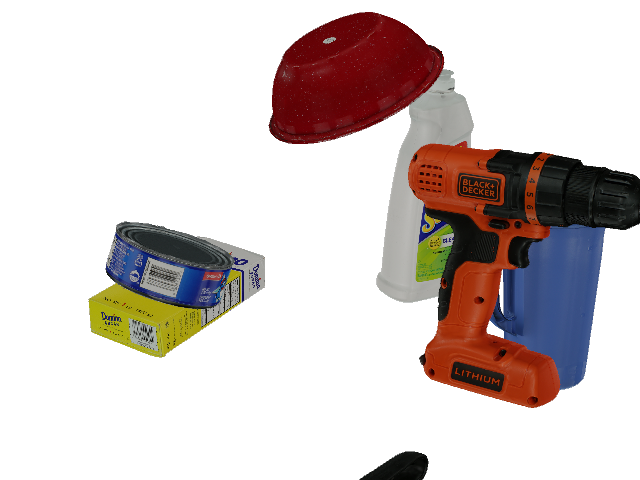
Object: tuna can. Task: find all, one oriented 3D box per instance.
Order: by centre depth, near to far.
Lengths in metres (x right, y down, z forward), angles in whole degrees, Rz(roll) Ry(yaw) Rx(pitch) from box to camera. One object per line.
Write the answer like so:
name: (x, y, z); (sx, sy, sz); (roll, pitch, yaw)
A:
tuna can: (-0.106, 0.017, 0.748); (0.086, 0.034, 0.086); (18, 10, -4)

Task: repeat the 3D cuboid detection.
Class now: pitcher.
pitcher: (0.292, 0.071, 1.402); (0.149, 0.243, 0.144); (5, 21, 15)

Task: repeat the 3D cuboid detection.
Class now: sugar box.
sugar box: (-0.143, 0.053, 1.094); (0.093, 0.048, 0.175); (17, 32, 27)

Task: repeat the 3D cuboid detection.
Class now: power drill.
power drill: (0.149, 0.025, 0.798); (0.185, 0.188, 0.057); (12, 17, 33)

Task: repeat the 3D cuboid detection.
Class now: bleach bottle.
bleach bottle: (0.118, -0.062, 1.181); (0.102, 0.251, 0.068); (-12, 25, -30)

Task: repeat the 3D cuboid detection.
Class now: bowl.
bowl: (0.020, -0.147, 0.904); (0.162, 0.055, 0.162); (-21, 28, 11)

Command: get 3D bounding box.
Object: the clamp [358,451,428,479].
clamp: (-0.016, 0.191, 0.645); (0.210, 0.036, 0.164); (-4, 28, 4)
